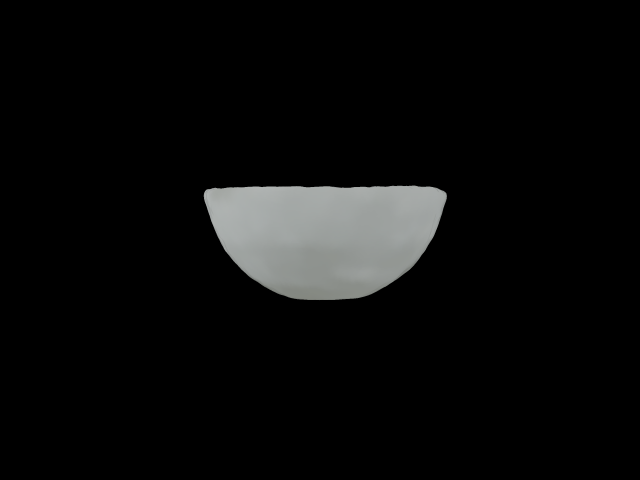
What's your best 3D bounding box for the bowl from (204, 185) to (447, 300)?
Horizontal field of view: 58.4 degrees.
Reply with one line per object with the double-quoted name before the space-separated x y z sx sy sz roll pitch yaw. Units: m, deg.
"bowl" 0.004 0.001 0.400 0.167 0.075 0.167 0 3 0
